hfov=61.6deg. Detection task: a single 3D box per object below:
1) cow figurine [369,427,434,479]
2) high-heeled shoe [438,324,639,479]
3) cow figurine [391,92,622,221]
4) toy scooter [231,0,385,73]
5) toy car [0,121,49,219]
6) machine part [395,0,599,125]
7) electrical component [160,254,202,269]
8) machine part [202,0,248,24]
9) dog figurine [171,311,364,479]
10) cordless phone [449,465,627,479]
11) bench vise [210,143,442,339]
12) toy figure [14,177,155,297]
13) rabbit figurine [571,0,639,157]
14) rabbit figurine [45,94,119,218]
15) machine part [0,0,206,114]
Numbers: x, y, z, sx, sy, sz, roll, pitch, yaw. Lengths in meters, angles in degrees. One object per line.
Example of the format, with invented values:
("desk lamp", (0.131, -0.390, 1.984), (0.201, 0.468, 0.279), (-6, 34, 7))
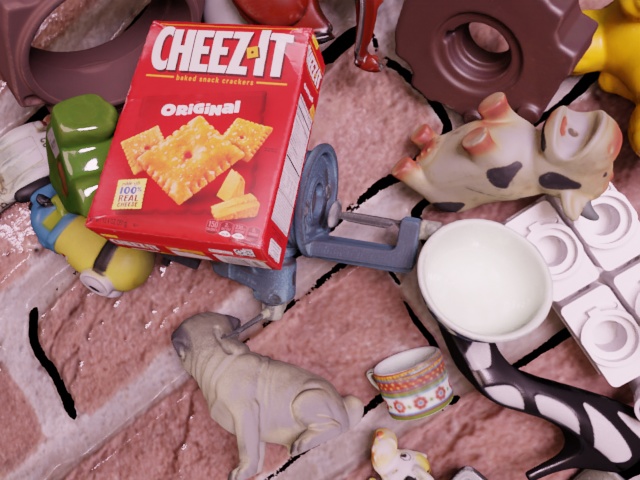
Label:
("cow figurine", (0.097, 0.288, 0.581), (0.098, 0.068, 0.167), (0, 96, 8))
("high-heeled shoe", (0.223, 0.125, 0.545), (0.145, 0.086, 0.248), (-28, 82, -1))
("cow figurine", (0.177, -0.068, 0.498), (0.127, 0.195, 0.085), (37, 64, -24))
("toy scooter", (0.003, -0.225, 0.524), (0.184, 0.075, 0.135), (-6, 114, 14))
("toy car", (-0.410, -0.076, 0.686), (0.202, 0.056, 0.073), (-30, 86, 13))
("machine part", (0.152, -0.183, 0.493), (0.179, 0.179, 0.056), (33, 65, 9))
("electrical component", (-0.148, -0.007, 0.614), (0.048, 0.075, 0.119), (22, 133, -6))
("machine part", (-0.091, -0.246, 0.592), (0.079, 0.079, 0.243), (-15, 91, 14))
("dog figurine", (-0.062, 0.150, 0.605), (0.172, 0.121, 0.190), (-16, 69, -19))
("cordless phone", (0.233, 0.273, 0.544), (0.184, 0.088, 0.146), (38, 101, 13))
("bench vise", (0.002, -0.003, 0.565), (0.241, 0.129, 0.223), (9, 98, 17))
("toy figure", (-0.281, -0.008, 0.649), (0.180, 0.082, 0.089), (44, 104, 10))
("rabbit figurine", (0.305, -0.134, 0.476), (0.162, 0.122, 0.173), (18, 61, -23))
("rabbit figurine", (-0.201, -0.081, 0.599), (0.159, 0.170, 0.121), (-24, 84, 57))
("machine part", (-0.224, -0.223, 0.543), (0.087, 0.201, 0.201), (56, 147, 13))
